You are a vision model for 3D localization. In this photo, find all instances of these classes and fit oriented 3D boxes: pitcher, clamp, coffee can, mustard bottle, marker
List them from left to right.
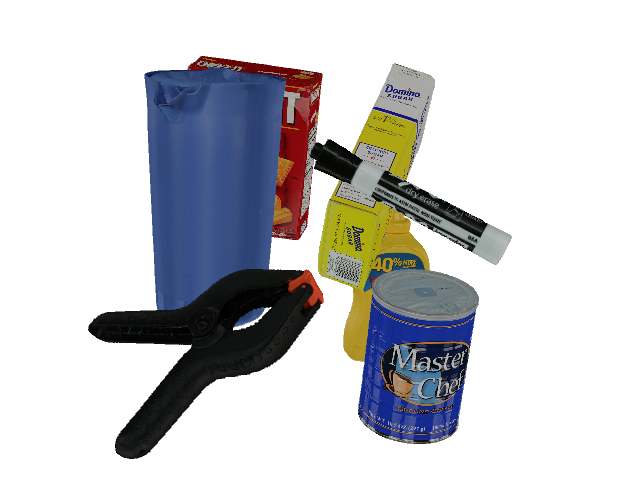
[{"bbox_3d":[-0.078,0.076,0.725,0.171,0.120,0.039,-21,-35,10],"label":"clamp"},{"bbox_3d":[-0.098,-0.046,1.039,0.149,0.243,0.145,-2,15,-17],"label":"pitcher"},{"bbox_3d":[0.081,0.048,1.272,0.096,0.192,0.058,0,14,-13],"label":"mustard bottle"},{"bbox_3d":[0.049,-0.023,0.594,0.121,0.020,0.020,28,3,6],"label":"marker"},{"bbox_3d":[0.094,0.112,1.046,0.103,0.140,0.103,5,22,-2],"label":"coffee can"}]

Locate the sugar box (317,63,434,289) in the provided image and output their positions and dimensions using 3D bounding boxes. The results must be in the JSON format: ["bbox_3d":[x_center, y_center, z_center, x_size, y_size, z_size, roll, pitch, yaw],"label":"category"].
[{"bbox_3d":[0.048,-0.055,0.876,0.048,0.176,0.093,20,-40,9],"label":"sugar box"}]

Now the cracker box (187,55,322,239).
[{"bbox_3d":[-0.092,-0.116,1.374,0.164,0.214,0.072,9,23,7],"label":"cracker box"}]
